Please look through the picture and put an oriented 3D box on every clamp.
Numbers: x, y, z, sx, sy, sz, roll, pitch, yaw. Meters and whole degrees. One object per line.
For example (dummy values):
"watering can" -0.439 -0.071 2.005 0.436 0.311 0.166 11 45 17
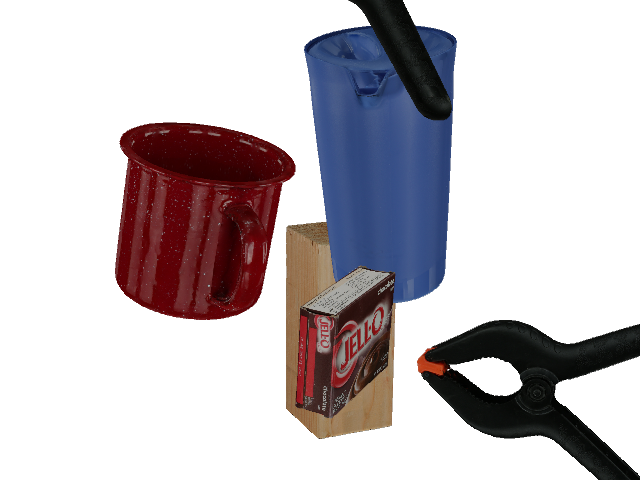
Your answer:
"clamp" 0.035 -0.187 0.745 0.209 0.164 0.036 25 -26 -14
"clamp" 0.150 0.107 0.704 0.172 0.120 0.039 2 -1 20

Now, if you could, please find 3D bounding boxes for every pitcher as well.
"pitcher" 0.062 -0.074 0.991 0.149 0.243 0.145 -20 30 -30

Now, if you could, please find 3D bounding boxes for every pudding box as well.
"pudding box" 0.021 0.080 0.874 0.039 0.090 0.113 13 23 23

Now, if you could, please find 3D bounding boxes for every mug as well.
"mug" -0.060 -0.005 0.564 0.093 0.081 0.117 -4 27 -33

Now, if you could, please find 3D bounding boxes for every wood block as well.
"wood block" 0.020 0.089 1.121 0.090 0.206 0.091 -6 16 -24
